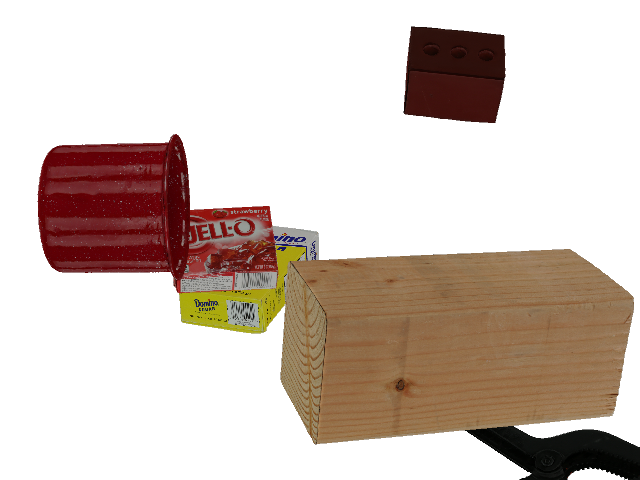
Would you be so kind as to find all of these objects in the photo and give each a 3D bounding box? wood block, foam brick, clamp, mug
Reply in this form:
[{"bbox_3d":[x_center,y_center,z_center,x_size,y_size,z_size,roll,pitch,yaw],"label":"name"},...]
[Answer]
[{"bbox_3d":[0.086,0.065,0.699,0.205,0.091,0.090,-2,22,-17],"label":"wood block"},{"bbox_3d":[0.108,-0.133,0.860,0.078,0.053,0.051,6,-39,2],"label":"foam brick"},{"bbox_3d":[0.183,0.202,0.884,0.210,0.036,0.164,3,39,23],"label":"clamp"},{"bbox_3d":[-0.130,-0.020,0.691,0.081,0.093,0.117,-1,-1,2],"label":"mug"}]

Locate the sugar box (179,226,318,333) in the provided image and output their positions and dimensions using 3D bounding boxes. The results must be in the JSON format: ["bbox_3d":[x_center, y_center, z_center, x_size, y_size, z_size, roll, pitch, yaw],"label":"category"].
[{"bbox_3d":[-0.072,0.036,1.138,0.093,0.048,0.176,7,28,17],"label":"sugar box"}]

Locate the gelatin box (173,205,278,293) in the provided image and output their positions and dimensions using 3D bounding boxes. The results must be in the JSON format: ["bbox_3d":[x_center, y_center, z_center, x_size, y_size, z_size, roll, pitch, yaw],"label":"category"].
[{"bbox_3d":[-0.084,0.007,0.924,0.089,0.073,0.030,-2,-38,-9],"label":"gelatin box"}]
